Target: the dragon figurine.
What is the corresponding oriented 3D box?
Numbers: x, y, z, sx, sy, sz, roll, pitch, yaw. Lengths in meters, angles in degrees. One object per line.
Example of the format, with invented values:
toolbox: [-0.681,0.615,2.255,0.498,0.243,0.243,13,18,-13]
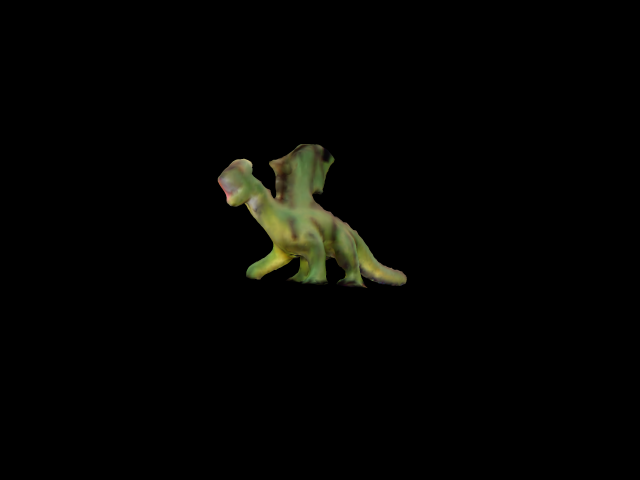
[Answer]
dragon figurine: [0.003,-0.043,0.850,0.410,0.244,0.121,6,-10,-43]
